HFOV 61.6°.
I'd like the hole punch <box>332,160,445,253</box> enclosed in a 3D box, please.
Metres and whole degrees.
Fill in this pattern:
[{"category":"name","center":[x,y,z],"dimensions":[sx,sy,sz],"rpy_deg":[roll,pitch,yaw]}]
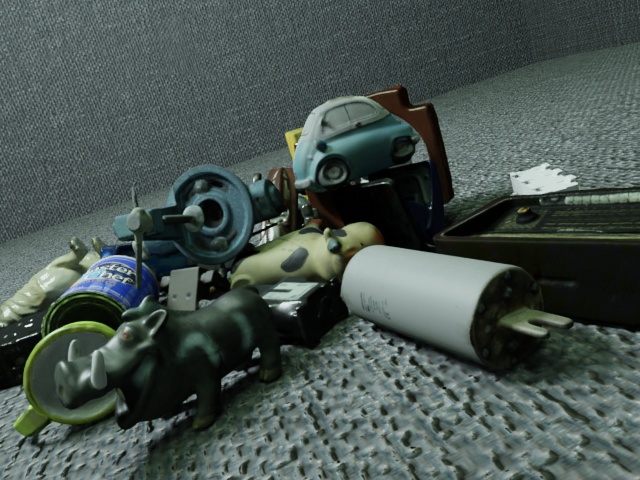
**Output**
[{"category":"hole punch","center":[0.093,-0.033,0.662],"dimensions":[0.142,0.115,0.092],"rpy_deg":[-6,25,46]}]

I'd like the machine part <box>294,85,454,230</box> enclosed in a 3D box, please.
[{"category":"machine part","center":[0.079,-0.104,0.768],"dimensions":[0.202,0.200,0.087],"rpy_deg":[-13,14,19]}]

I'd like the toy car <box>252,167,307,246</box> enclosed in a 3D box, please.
[{"category":"toy car","center":[-0.059,-0.035,0.781],"dimensions":[0.089,0.053,0.202],"rpy_deg":[-3,55,5]}]

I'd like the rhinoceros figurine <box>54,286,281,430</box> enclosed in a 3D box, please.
[{"category":"rhinoceros figurine","center":[-0.119,0.098,0.456],"dimensions":[0.190,0.112,0.073],"rpy_deg":[-19,15,-36]}]

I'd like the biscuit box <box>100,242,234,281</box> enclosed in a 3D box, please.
[{"category":"biscuit box","center":[-0.223,0.027,0.813],"dimensions":[0.202,0.059,0.063],"rpy_deg":[-8,6,-42]}]

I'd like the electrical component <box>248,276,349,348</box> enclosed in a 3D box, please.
[{"category":"electrical component","center":[-0.039,0.073,0.567],"dimensions":[0.119,0.047,0.075],"rpy_deg":[-7,18,36]}]

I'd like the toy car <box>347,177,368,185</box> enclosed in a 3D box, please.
[{"category":"toy car","center":[0.121,-0.099,0.950],"dimensions":[0.073,0.056,0.202],"rpy_deg":[-36,34,-28]}]

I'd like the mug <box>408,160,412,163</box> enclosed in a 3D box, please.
[{"category":"mug","center":[0.145,-0.140,1.056],"dimensions":[0.110,0.080,0.107],"rpy_deg":[-5,15,42]}]

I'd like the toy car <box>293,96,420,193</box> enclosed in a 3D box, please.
[{"category":"toy car","center":[0.034,-0.123,0.656],"dimensions":[0.162,0.102,0.109],"rpy_deg":[-22,11,-2]}]

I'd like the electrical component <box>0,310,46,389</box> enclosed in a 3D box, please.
[{"category":"electrical component","center":[-0.373,0.135,0.704],"dimensions":[0.134,0.058,0.115],"rpy_deg":[-19,17,-3]}]

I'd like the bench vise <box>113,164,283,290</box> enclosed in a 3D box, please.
[{"category":"bench vise","center":[-0.170,-0.022,0.650],"dimensions":[0.224,0.128,0.240],"rpy_deg":[-6,3,18]}]

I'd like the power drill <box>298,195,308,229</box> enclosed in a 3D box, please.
[{"category":"power drill","center":[-0.106,-0.054,0.929],"dimensions":[0.207,0.086,0.232],"rpy_deg":[16,11,-21]}]

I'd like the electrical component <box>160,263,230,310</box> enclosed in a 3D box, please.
[{"category":"electrical component","center":[-0.164,0.064,0.710],"dimensions":[0.102,0.078,0.045],"rpy_deg":[-15,-21,27]}]

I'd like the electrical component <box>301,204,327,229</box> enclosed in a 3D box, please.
[{"category":"electrical component","center":[-0.002,-0.002,0.736],"dimensions":[0.021,0.094,0.063],"rpy_deg":[-22,-12,13]}]

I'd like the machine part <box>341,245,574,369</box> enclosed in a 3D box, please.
[{"category":"machine part","center":[0.093,0.049,0.452],"dimensions":[0.079,0.079,0.243],"rpy_deg":[-25,18,-26]}]

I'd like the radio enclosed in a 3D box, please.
[{"category":"radio","center":[0.227,0.007,0.456],"dimensions":[0.131,0.073,0.230],"rpy_deg":[-29,19,-34]}]

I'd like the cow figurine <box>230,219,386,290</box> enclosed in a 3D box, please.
[{"category":"cow figurine","center":[-0.017,0.026,0.640],"dimensions":[0.195,0.085,0.127],"rpy_deg":[-17,17,13]}]

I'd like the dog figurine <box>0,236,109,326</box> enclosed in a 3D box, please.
[{"category":"dog figurine","center":[-0.401,0.093,0.839],"dimensions":[0.190,0.121,0.172],"rpy_deg":[-34,-20,4]}]

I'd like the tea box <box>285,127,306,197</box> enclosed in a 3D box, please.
[{"category":"tea box","center":[-0.004,-0.126,1.000],"dimensions":[0.068,0.169,0.098],"rpy_deg":[-18,13,-7]}]
